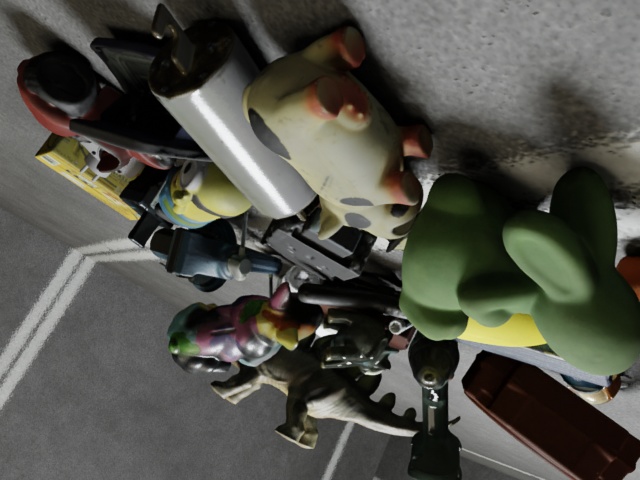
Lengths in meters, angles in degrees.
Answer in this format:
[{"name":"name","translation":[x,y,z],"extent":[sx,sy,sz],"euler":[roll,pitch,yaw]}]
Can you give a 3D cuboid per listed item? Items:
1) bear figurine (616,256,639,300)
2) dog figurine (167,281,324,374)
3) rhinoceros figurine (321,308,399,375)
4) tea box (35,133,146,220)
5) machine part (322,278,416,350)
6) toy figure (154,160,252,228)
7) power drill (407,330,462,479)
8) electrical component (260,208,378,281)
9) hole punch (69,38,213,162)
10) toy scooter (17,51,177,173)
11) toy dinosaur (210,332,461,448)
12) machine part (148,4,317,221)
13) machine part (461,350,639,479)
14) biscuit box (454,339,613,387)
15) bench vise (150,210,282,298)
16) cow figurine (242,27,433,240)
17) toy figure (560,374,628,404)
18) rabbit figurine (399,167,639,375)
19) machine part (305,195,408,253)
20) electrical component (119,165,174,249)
[{"name":"bear figurine","translation":[0.271,0.118,0.373],"extent":[0.120,0.196,0.132],"euler":[33,162,-27]},{"name":"dog figurine","translation":[-0.104,0.124,0.764],"extent":[0.191,0.108,0.219],"euler":[-1,163,-29]},{"name":"rhinoceros figurine","translation":[0.057,0.146,0.763],"extent":[0.112,0.073,0.190],"euler":[0,160,4]},{"name":"tea box","translation":[-0.313,-0.100,0.790],"extent":[0.098,0.068,0.169],"euler":[5,153,49]},{"name":"machine part","translation":[0.077,0.121,0.876],"extent":[0.179,0.056,0.179],"euler":[23,161,9]},{"name":"toy figure","translation":[-0.140,-0.058,0.649],"extent":[0.089,0.082,0.180],"euler":[14,161,-27]},{"name":"power drill","translation":[0.151,0.216,0.725],"extent":[0.086,0.207,0.232],"euler":[-6,-169,15]},{"name":"electrical component","translation":[-0.001,-0.002,0.646],"extent":[0.115,0.058,0.134],"euler":[28,163,-10]},{"name":"hole punch","translation":[-0.149,-0.125,0.500],"extent":[0.142,0.092,0.115],"euler":[15,-174,25]},{"name":"toy scooter","translation":[-0.258,-0.130,0.618],"extent":[0.183,0.075,0.135],"euler":[32,155,-26]},{"name":"toy dinosaur","translation":[-0.011,0.240,0.901],"extent":[0.472,0.198,0.105],"euler":[26,165,11]},{"name":"machine part","translation":[-0.063,-0.092,0.453],"extent":[0.079,0.079,0.243],"euler":[14,158,33]},{"name":"machine part","translation":[0.287,0.221,0.695],"extent":[0.201,0.087,0.201],"euler":[36,179,15]},{"name":"biscuit box","translation":[0.221,0.098,0.604],"extent":[0.203,0.059,0.062],"euler":[12,158,37]},{"name":"bench vise","translation":[-0.141,0.026,0.837],"extent":[0.224,0.129,0.240],"euler":[-4,166,41]},{"name":"cow figurine","translation":[0.018,-0.060,0.418],"extent":[0.127,0.085,0.194],"euler":[1,151,42]},{"name":"toy figure","translation":[0.324,0.162,0.646],"extent":[0.154,0.058,0.064],"euler":[42,-178,-42]},{"name":"rabbit figurine","translation":[0.160,0.020,0.397],"extent":[0.170,0.121,0.158],"euler":[33,145,30]},{"name":"machine part","translation":[0.054,-0.019,0.556],"extent":[0.139,0.039,0.084],"euler":[23,170,5]},{"name":"electrical component","translation":[-0.232,-0.048,0.741],"extent":[0.048,0.119,0.074],"euler":[15,161,33]}]
